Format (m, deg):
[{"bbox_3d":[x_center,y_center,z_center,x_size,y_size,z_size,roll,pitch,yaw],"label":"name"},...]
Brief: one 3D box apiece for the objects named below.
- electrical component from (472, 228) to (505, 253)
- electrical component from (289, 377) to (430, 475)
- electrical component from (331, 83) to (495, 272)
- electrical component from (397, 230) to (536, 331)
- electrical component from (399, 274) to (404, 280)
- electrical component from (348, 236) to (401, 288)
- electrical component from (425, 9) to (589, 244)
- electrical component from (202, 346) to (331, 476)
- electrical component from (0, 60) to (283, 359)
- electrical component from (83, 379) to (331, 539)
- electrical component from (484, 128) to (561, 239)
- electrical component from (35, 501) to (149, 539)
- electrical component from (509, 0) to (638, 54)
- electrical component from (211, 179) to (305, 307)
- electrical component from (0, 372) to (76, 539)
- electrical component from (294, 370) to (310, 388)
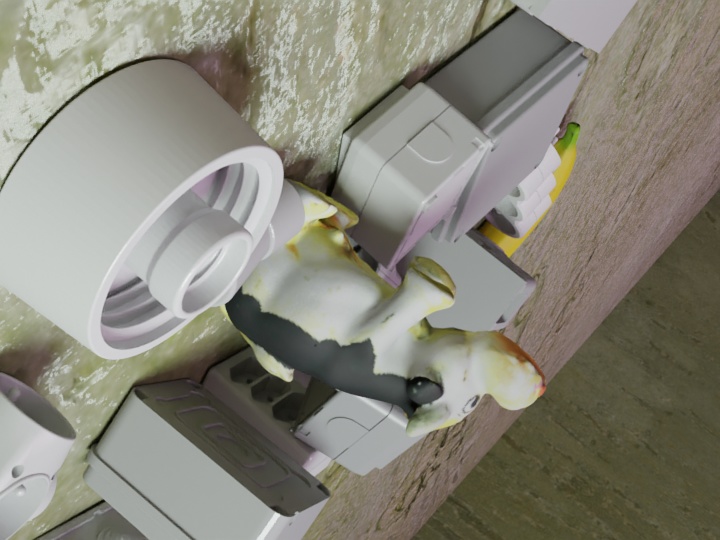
[{"bbox_3d":[0.088,-0.005,0.901,0.055,0.048,0.066,-54,-172,1],"label":"electrical component"},{"bbox_3d":[0.009,0.064,0.639,0.062,0.061,0.096,-45,-163,39],"label":"electrical component"},{"bbox_3d":[0.021,-0.050,0.604,0.062,0.061,0.096,-43,170,-28],"label":"electrical component"},{"bbox_3d":[0.056,0.041,0.840,0.150,0.089,0.062,-54,164,11],"label":"electrical component"},{"bbox_3d":[0.006,0.032,0.753,0.080,0.051,0.080,-46,164,-17],"label":"electrical component"},{"bbox_3d":[0.000,0.000,0.678,0.043,0.043,0.081,-51,165,0],"label":"electrical component"},{"bbox_3d":[0.077,-0.088,0.666,0.109,0.056,0.108,-41,162,-31],"label":"electrical component"},{"bbox_3d":[-0.063,0.105,0.668,0.047,0.083,0.075,-28,153,-55],"label":"electrical component"},{"bbox_3d":[-0.075,-0.016,0.399,0.108,0.060,0.108,-46,164,-17],"label":"electrical component"},{"bbox_3d":[-0.083,0.116,0.584,0.057,0.113,0.078,-57,164,10],"label":"electrical component"},{"bbox_3d":[0.132,-0.081,0.842,0.073,0.052,0.138,-48,164,-9],"label":"electrical component"},{"bbox_3d":[-0.172,0.194,0.630,0.100,0.048,0.099,-22,147,-57],"label":"electrical component"},{"bbox_3d":[0.111,-0.174,0.554,0.089,0.062,0.150,-55,164,17],"label":"electrical component"},{"bbox_3d":[-0.055,-0.018,0.490,0.065,0.044,0.044,-41,163,-46],"label":"electrical component"},{"bbox_3d":[-0.153,0.088,0.450,0.077,0.044,0.079,-50,164,-3],"label":"electrical component"},{"bbox_3d":[-0.019,0.064,0.702,0.043,0.081,0.043,-46,164,-17],"label":"electrical component"}]
